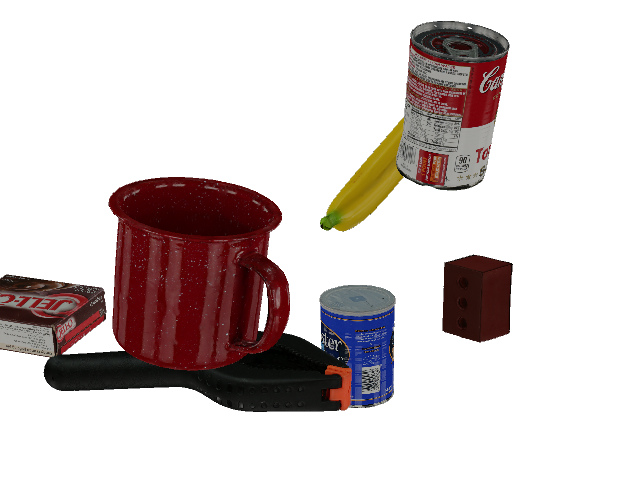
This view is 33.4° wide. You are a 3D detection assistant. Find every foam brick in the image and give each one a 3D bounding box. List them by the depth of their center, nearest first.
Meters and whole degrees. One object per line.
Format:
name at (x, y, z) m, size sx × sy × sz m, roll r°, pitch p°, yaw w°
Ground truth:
foam brick at (0.162, 0.060, 1.107) m, size 0.051 × 0.078 × 0.053 m, roll -14°, pitch 20°, yaw -42°

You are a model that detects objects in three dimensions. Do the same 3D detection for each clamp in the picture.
clamp at (-0.072, 0.084, 0.787) m, size 0.210 × 0.036 × 0.164 m, roll 7°, pitch 20°, yaw 17°

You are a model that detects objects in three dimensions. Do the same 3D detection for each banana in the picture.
banana at (0.067, -0.074, 0.979) m, size 0.037 × 0.197 × 0.070 m, roll 41°, pitch -11°, yaw -5°

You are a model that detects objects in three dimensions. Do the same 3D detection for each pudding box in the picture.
pudding box at (-0.271, 0.069, 0.997) m, size 0.114 × 0.039 × 0.090 m, roll 5°, pitch 20°, yaw 19°

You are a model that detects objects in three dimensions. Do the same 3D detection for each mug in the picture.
mug at (-0.062, 0.022, 0.582) m, size 0.117 × 0.081 × 0.093 m, roll 23°, pitch 26°, yaw 33°

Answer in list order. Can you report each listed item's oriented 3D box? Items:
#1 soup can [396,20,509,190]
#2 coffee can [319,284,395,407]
soup can at (0.091, -0.095, 0.754) m, size 0.068 × 0.102 × 0.068 m, roll 4°, pitch 31°, yaw -2°
coffee can at (0.051, 0.143, 1.459) m, size 0.103 × 0.140 × 0.103 m, roll -1°, pitch 18°, yaw 0°
